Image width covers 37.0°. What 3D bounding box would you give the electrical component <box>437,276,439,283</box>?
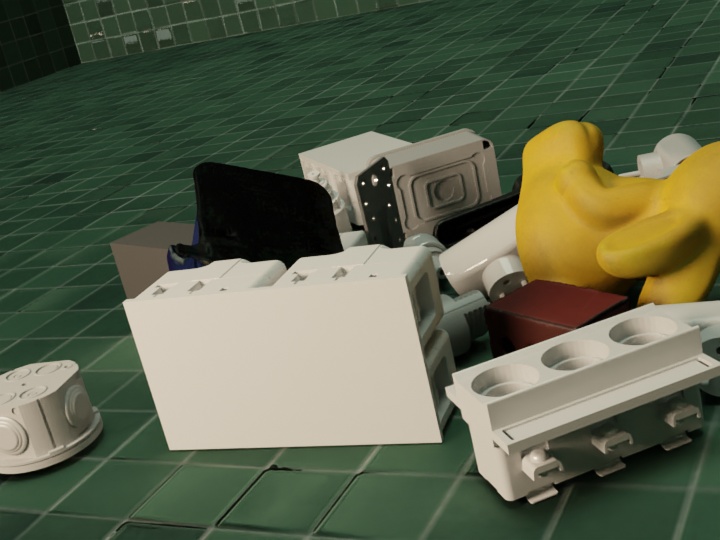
[{"bbox_3d":[0.013,0.026,0.797,0.079,0.043,0.077,-7,20,18],"label":"electrical component"}]

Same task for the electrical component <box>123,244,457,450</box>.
[{"bbox_3d":[-0.040,0.049,0.672,0.186,0.105,0.060,-5,20,22],"label":"electrical component"}]

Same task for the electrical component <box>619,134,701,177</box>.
[{"bbox_3d":[0.268,-0.087,0.945,0.079,0.043,0.077,-11,19,8],"label":"electrical component"}]

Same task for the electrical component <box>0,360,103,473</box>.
[{"bbox_3d":[-0.221,0.100,0.733,0.080,0.051,0.080,-12,19,4],"label":"electrical component"}]

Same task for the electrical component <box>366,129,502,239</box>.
[{"bbox_3d":[0.069,-0.081,1.011,0.113,0.078,0.057,-18,22,-13],"label":"electrical component"}]

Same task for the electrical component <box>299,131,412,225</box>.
[{"bbox_3d":[0.007,-0.093,1.113,0.089,0.061,0.150,-19,20,-17],"label":"electrical component"}]

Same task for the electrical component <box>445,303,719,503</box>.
[{"bbox_3d":[0.118,0.070,0.569,0.121,0.063,0.079,-18,19,-13],"label":"electrical component"}]

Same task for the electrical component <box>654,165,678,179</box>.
[{"bbox_3d":[0.278,-0.061,0.869,0.081,0.042,0.064,-17,21,-8],"label":"electrical component"}]

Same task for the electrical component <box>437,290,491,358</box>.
[{"bbox_3d":[0.055,0.040,0.729,0.081,0.043,0.043,-21,20,-22],"label":"electrical component"}]

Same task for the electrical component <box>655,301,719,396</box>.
[{"bbox_3d":[0.205,0.046,0.607,0.077,0.044,0.079,-6,20,21],"label":"electrical component"}]

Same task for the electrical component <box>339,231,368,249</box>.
[{"bbox_3d":[0.000,0.000,0.874,0.077,0.047,0.065,-7,20,19],"label":"electrical component"}]

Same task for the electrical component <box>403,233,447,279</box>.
[{"bbox_3d":[0.057,-0.007,0.876,0.035,0.035,0.061,-17,22,-11],"label":"electrical component"}]

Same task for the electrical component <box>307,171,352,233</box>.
[{"bbox_3d":[-0.034,-0.059,1.030,0.040,0.078,0.040,-12,33,8],"label":"electrical component"}]

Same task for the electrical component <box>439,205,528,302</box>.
[{"bbox_3d":[0.107,-0.001,0.796,0.077,0.044,0.079,-33,47,17],"label":"electrical component"}]
